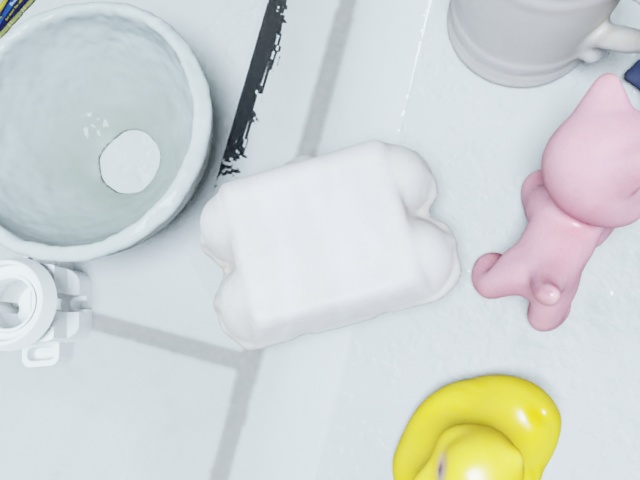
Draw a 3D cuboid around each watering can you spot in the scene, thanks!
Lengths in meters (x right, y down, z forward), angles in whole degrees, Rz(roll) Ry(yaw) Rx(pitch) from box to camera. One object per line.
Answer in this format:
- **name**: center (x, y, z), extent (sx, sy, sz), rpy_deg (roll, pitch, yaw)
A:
- **watering can**: center (0.120, -0.172, 0.305), extent (0.172, 0.194, 0.101), rpy_deg (26, 83, 11)

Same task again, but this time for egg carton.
- **egg carton**: center (0.003, 0.001, 0.350), extent (0.150, 0.069, 0.107), rpy_deg (-17, 78, 3)

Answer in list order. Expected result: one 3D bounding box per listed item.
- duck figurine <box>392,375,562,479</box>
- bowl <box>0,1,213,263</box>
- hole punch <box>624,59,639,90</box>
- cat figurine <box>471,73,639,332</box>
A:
- **duck figurine**: center (0.088, 0.118, 0.310), extent (0.104, 0.086, 0.077), rpy_deg (-34, 78, 0)
- **bowl**: center (-0.142, -0.062, 0.375), extent (0.167, 0.075, 0.167), rpy_deg (-1, 79, 6)
- **hole punch**: center (0.248, -0.085, 0.327), extent (0.108, 0.091, 0.101), rpy_deg (-1, 79, 7)
- **cat figurine**: center (0.142, -0.017, 0.313), extent (0.067, 0.118, 0.128), rpy_deg (27, 84, 11)
